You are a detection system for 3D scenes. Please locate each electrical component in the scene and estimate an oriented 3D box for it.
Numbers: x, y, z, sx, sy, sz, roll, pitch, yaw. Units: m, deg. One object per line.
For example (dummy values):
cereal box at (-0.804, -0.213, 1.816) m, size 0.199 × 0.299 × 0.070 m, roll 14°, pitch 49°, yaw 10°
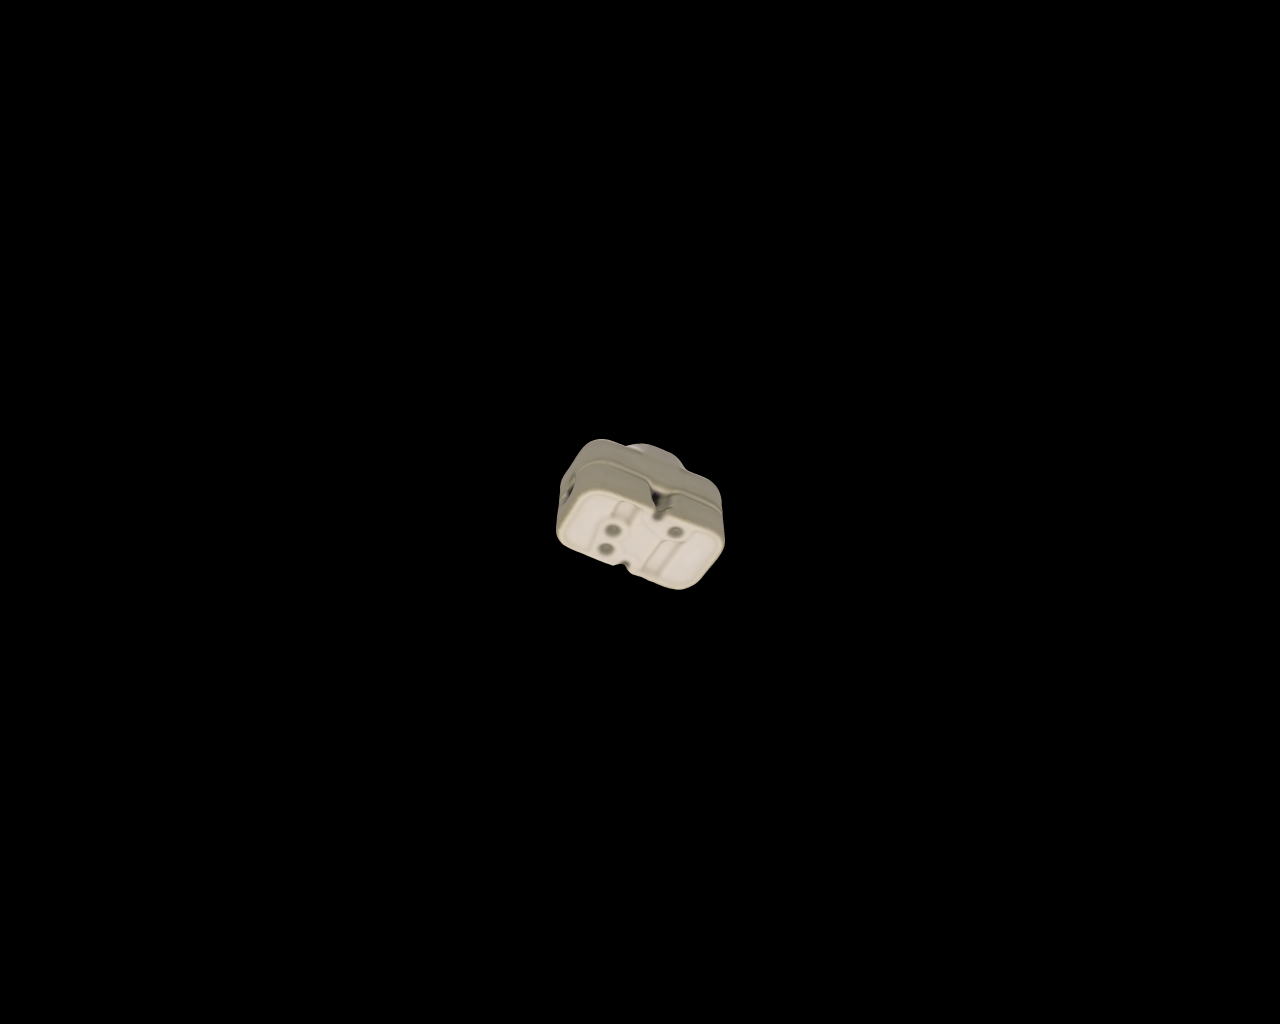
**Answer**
electrical component at (0.001, -0.003, 0.650) m, size 0.095 × 0.053 × 0.059 m, roll 22°, pitch 38°, yaw -18°
